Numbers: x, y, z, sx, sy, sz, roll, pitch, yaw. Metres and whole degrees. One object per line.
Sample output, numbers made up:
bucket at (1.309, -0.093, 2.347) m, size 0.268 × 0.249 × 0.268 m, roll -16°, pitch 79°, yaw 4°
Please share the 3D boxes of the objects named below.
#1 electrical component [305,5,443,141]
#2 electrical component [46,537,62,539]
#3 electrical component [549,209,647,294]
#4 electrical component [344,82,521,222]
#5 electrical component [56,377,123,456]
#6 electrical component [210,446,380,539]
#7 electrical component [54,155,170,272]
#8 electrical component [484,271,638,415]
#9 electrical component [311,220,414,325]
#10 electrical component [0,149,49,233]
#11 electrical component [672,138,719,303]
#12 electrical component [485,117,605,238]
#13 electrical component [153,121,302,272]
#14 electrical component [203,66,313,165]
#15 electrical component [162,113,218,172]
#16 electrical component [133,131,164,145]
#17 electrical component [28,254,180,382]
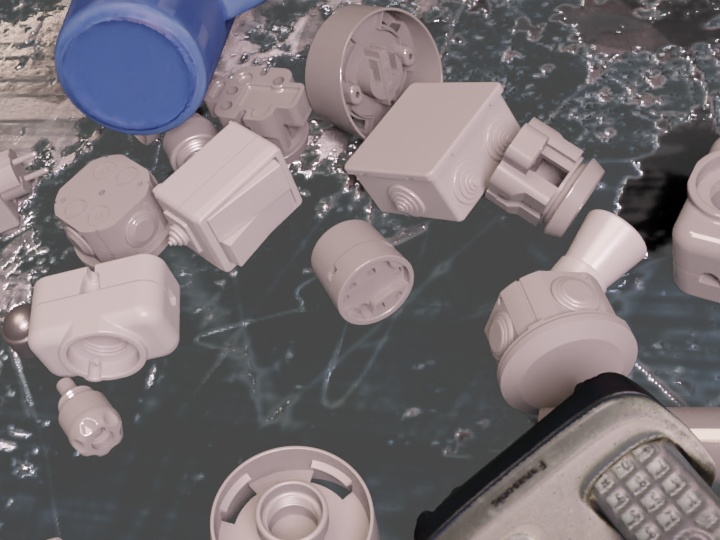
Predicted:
electrical component at (0.010, -0.142, 0.783) m, size 0.064 × 0.099 × 0.099 m, roll 24°, pitch 64°, yaw 38°
electrical component at (-0.203, 0.182, 0.634) m, size 0.065 × 0.044 × 0.044 m, roll -15°, pitch 50°, yaw 0°
electrical component at (0.141, 0.000, 0.666) m, size 0.044 × 0.044 × 0.065 m, roll 32°, pitch 73°, yaw 34°
electrical component at (0.053, -0.081, 0.736) m, size 0.100 × 0.048 × 0.099 m, roll 11°, pitch 57°, yaw 49°
electrical component at (-0.180, 0.092, 0.700) m, size 0.035 × 0.035 × 0.061 m, roll -38°, pitch 49°, yaw -12°
electrical component at (-0.038, 0.151, 0.606) m, size 0.099 × 0.064 × 0.099 m, roll 0°, pitch 49°, yaw 0°
electrical component at (-0.180, -0.041, 0.791) m, size 0.080 × 0.051 × 0.080 m, roll -9°, pitch 52°, yaw 11°
electrical component at (0.113, 0.042, 0.618) m, size 0.080 × 0.080 × 0.051 m, roll -19°, pitch 45°, yaw 3°
electrical component at (0.000, 0.000, 0.702) m, size 0.055 × 0.055 × 0.047 m, roll -31°, pitch 47°, yaw -8°
electrical component at (-0.282, -0.070, 0.837) m, size 0.077 × 0.065 × 0.047 m, roll -22°, pitch 50°, yaw 0°
electrical component at (0.229, -0.034, 0.653) m, size 0.054 × 0.059 × 0.095 m, roll 18°, pitch 61°, yaw 28°
electrical component at (0.121, -0.057, 0.698) m, size 0.057 × 0.078 × 0.058 m, roll 34°, pitch 79°, yaw 9°
electrical component at (-0.095, -0.046, 0.762) m, size 0.061 × 0.061 × 0.096 m, roll 32°, pitch 68°, yaw 34°
electrical component at (-0.071, -0.113, 0.809) m, size 0.078 × 0.057 × 0.058 m, roll 8°, pitch 57°, yaw 23°
electrical component at (-0.123, -0.086, 0.814) m, size 0.043 × 0.043 × 0.062 m, roll -26°, pitch 52°, yaw -3°
electrical component at (-0.164, -0.129, 0.863) m, size 0.046 × 0.040 × 0.040 m, roll -37°, pitch 52°, yaw -19°
electrical component at (-0.173, 0.035, 0.729) m, size 0.095 × 0.053 × 0.059 m, roll -13°, pitch 51°, yaw 8°
